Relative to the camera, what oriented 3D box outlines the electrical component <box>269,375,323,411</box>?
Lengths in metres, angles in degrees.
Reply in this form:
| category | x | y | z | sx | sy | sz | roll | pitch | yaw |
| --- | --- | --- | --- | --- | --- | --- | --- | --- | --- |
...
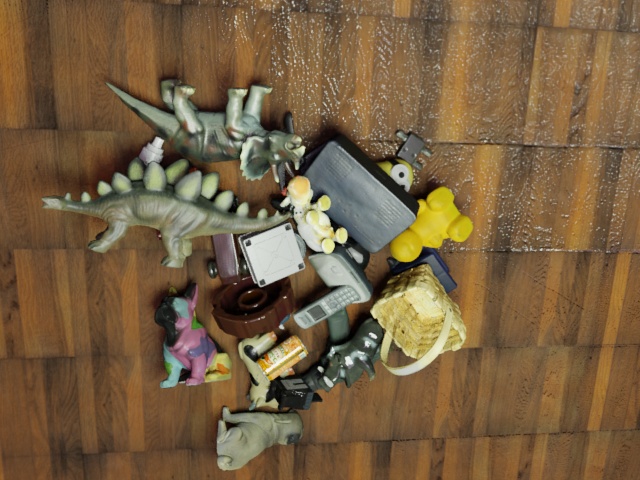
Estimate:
| category | x | y | z | sx | sy | sz | roll | pitch | yaw |
| --- | --- | --- | --- | --- | --- | --- | --- | --- | --- |
| electrical component | -0.046 | 0.339 | 1.191 | 0.119 | 0.075 | 0.047 | 5 | 107 | -27 |

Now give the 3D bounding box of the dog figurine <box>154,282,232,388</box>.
| category | x | y | z | sx | sy | sz | roll | pitch | yaw |
| --- | --- | --- | --- | --- | --- | --- | --- | --- | --- |
| dog figurine | -0.278 | 0.206 | 1.175 | 0.109 | 0.191 | 0.219 | -9 | 80 | 31 |

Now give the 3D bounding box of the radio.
| category | x | y | z | sx | sy | sz | roll | pitch | yaw |
| --- | --- | --- | --- | --- | --- | --- | --- | --- | --- |
| radio | 0.076 | -0.090 | 1.083 | 0.229 | 0.073 | 0.131 | 42 | 117 | -3 |

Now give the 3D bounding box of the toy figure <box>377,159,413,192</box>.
| category | x | y | z | sx | sy | sz | roll | pitch | yaw |
| --- | --- | --- | --- | --- | --- | --- | --- | --- | --- |
| toy figure | 0.110 | -0.132 | 1.153 | 0.180 | 0.089 | 0.082 | -7 | 136 | 4 |

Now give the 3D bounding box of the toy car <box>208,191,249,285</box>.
| category | x | y | z | sx | sy | sz | roll | pitch | yaw |
| --- | --- | --- | --- | --- | --- | --- | --- | --- | --- |
| toy car | -0.207 | -0.005 | 1.156 | 0.089 | 0.053 | 0.202 | -9 | 101 | 0 |

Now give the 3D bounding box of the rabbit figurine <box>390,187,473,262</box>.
| category | x | y | z | sx | sy | sz | roll | pitch | yaw |
| --- | --- | --- | --- | --- | --- | --- | --- | --- | --- |
| rabbit figurine | 0.210 | -0.022 | 1.155 | 0.173 | 0.162 | 0.121 | -43 | 108 | -19 |

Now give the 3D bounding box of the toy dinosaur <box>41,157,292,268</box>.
| category | x | y | z | sx | sy | sz | roll | pitch | yaw |
| --- | --- | --- | --- | --- | --- | --- | --- | --- | --- |
| toy dinosaur | -0.275 | -0.051 | 1.035 | 0.471 | 0.105 | 0.198 | 9 | 109 | -22 |

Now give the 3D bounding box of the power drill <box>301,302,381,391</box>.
| category | x | y | z | sx | sy | sz | roll | pitch | yaw |
| --- | --- | --- | --- | --- | --- | --- | --- | --- | --- |
| power drill | 0.020 | 0.240 | 1.236 | 0.232 | 0.086 | 0.207 | -18 | 102 | -4 |

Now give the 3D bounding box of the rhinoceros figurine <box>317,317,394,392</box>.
| category | x | y | z | sx | sy | sz | roll | pitch | yaw |
| --- | --- | --- | --- | --- | --- | --- | --- | --- | --- |
| rhinoceros figurine | 0.073 | 0.258 | 1.179 | 0.112 | 0.073 | 0.190 | 38 | 95 | -22 |

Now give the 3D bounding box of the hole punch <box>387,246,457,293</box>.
| category | x | y | z | sx | sy | sz | roll | pitch | yaw |
| --- | --- | --- | --- | --- | --- | --- | --- | --- | --- |
| hole punch | 0.236 | 0.081 | 1.222 | 0.116 | 0.092 | 0.142 | -38 | 110 | 7 |

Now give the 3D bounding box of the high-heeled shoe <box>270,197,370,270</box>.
| category | x | y | z | sx | sy | sz | roll | pitch | yaw |
| --- | --- | --- | --- | --- | --- | --- | --- | --- | --- |
| high-heeled shoe | -0.002 | -0.004 | 1.174 | 0.249 | 0.086 | 0.145 | 15 | 109 | -10 |

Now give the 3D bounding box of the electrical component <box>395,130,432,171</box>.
| category | x | y | z | sx | sy | sz | roll | pitch | yaw |
| --- | --- | --- | --- | --- | --- | --- | --- | --- | --- |
| electrical component | 0.197 | -0.197 | 1.178 | 0.094 | 0.021 | 0.063 | 32 | 99 | -15 |

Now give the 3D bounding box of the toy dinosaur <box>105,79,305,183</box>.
| category | x | y | z | sx | sy | sz | roll | pitch | yaw |
| --- | --- | --- | --- | --- | --- | --- | --- | --- | --- |
| toy dinosaur | -0.216 | -0.214 | 1.068 | 0.405 | 0.131 | 0.192 | 6 | 110 | 8 |

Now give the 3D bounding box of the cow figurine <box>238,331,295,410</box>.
| category | x | y | z | sx | sy | sz | roll | pitch | yaw |
| --- | --- | --- | --- | --- | --- | --- | --- | --- | --- |
| cow figurine | -0.128 | 0.303 | 1.230 | 0.127 | 0.086 | 0.194 | -24 | 109 | -7 |

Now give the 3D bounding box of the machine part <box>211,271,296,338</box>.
| category | x | y | z | sx | sy | sz | roll | pitch | yaw |
| --- | --- | --- | --- | --- | --- | --- | --- | --- | --- |
| machine part | -0.139 | 0.135 | 1.137 | 0.179 | 0.179 | 0.056 | -17 | 120 | -3 |

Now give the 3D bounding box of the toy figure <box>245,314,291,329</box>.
| category | x | y | z | sx | sy | sz | roll | pitch | yaw |
| --- | --- | --- | --- | --- | --- | --- | --- | --- | --- |
| toy figure | -0.142 | 0.176 | 1.189 | 0.155 | 0.058 | 0.064 | -13 | 89 | 17 |

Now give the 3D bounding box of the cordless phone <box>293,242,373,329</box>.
| category | x | y | z | sx | sy | sz | roll | pitch | yaw |
| --- | --- | --- | --- | --- | --- | --- | --- | --- | --- |
| cordless phone | 0.004 | 0.098 | 1.132 | 0.184 | 0.089 | 0.146 | -33 | 115 | 9 |

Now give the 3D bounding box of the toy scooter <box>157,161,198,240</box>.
| category | x | y | z | sx | sy | sz | roll | pitch | yaw |
| --- | --- | --- | --- | --- | --- | --- | --- | --- | --- |
| toy scooter | -0.319 | -0.079 | 1.108 | 0.184 | 0.075 | 0.135 | -24 | 101 | 4 |

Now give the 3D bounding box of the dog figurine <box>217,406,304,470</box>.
| category | x | y | z | sx | sy | sz | roll | pitch | yaw |
| --- | --- | --- | --- | --- | --- | --- | --- | --- | --- |
| dog figurine | -0.133 | 0.455 | 1.228 | 0.191 | 0.172 | 0.121 | -1 | 115 | 0 |

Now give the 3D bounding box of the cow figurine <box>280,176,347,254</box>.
| category | x | y | z | sx | sy | sz | roll | pitch | yaw |
| --- | --- | --- | --- | --- | --- | --- | --- | --- | --- |
| cow figurine | -0.025 | -0.053 | 1.058 | 0.068 | 0.098 | 0.167 | -42 | 116 | -28 |
